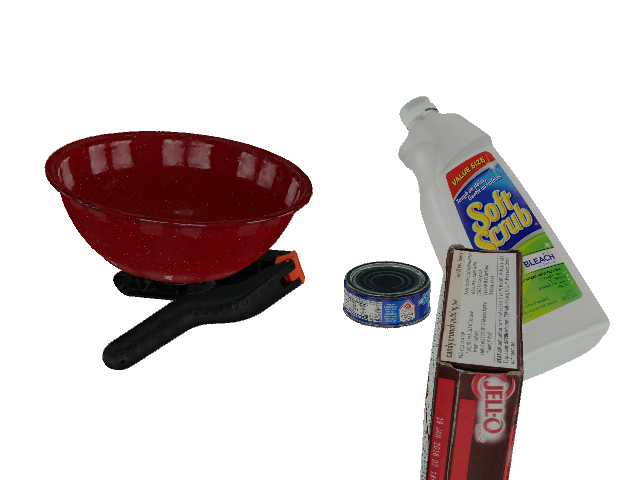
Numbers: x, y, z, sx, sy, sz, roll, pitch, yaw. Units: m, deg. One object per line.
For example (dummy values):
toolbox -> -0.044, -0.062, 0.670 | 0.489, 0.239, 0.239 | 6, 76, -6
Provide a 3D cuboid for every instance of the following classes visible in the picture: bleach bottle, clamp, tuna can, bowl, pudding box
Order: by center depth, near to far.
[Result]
pudding box -> 0.067, 0.065, 0.470 | 0.039, 0.090, 0.113 | 6, 26, 5
bowl -> -0.088, -0.017, 0.657 | 0.162, 0.055, 0.162 | 7, 22, -3
clamp -> -0.099, 0.050, 0.862 | 0.171, 0.039, 0.120 | -13, 39, 14
bleach bottle -> 0.126, -0.012, 0.864 | 0.102, 0.251, 0.068 | -19, -26, -18
tuna can -> 0.065, 0.051, 1.040 | 0.086, 0.034, 0.086 | 0, 23, 0
